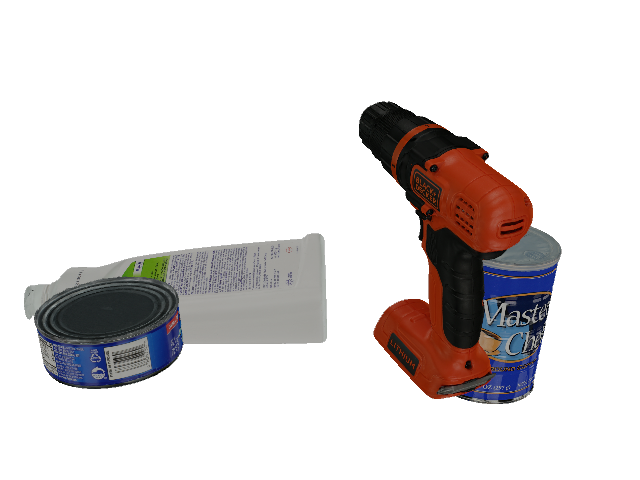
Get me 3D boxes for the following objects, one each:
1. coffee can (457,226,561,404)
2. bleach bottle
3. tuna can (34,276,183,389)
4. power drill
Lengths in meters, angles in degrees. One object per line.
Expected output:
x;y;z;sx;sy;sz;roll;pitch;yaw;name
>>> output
0.157;0.063;0.978;0.103;0.140;0.103;5;23;-2;coffee can
-0.121;0.044;0.904;0.251;0.068;0.102;-2;32;0;bleach bottle
-0.126;0.055;0.642;0.086;0.034;0.086;-4;23;1;tuna can
0.078;0.006;0.783;0.057;0.188;0.185;-14;34;-21;power drill
